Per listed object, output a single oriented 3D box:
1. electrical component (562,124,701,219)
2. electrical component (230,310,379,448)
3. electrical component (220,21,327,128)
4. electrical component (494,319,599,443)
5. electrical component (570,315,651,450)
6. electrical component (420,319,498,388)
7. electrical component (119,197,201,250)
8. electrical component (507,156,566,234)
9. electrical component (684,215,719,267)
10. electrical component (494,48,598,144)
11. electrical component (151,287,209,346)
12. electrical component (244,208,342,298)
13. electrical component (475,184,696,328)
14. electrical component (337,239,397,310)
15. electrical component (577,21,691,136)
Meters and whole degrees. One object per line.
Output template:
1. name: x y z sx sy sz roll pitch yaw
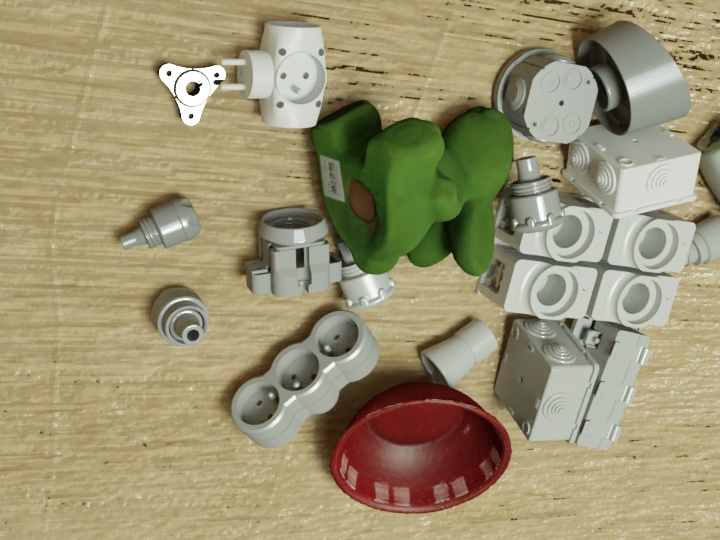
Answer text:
1. electrical component: 0.242 -0.095 0.959 0.100 0.099 0.048 -13 126 -19
2. electrical component: -0.041 0.101 0.933 0.138 0.052 0.073 -40 145 -5
3. electrical component: -0.070 -0.151 0.830 0.079 0.044 0.077 -5 111 -25
4. electrical component: 0.170 0.101 0.996 0.048 0.099 0.099 1 120 -20
5. electrical component: 0.230 0.108 1.044 0.079 0.063 0.121 13 101 -27
6. electrical component: 0.094 0.075 0.988 0.065 0.044 0.044 -35 119 -14
7. electrical component: -0.158 -0.032 0.842 0.061 0.035 0.035 -23 116 -11
8. electrical component: 0.144 -0.064 0.901 0.048 0.048 0.062 -16 102 -18
9. electrical component: 0.333 -0.024 1.057 0.078 0.040 0.040 -26 117 -13
10. electrical component: 0.161 -0.149 0.929 0.080 0.051 0.080 -8 112 -21
11. electrical component: -0.141 0.041 0.859 0.043 0.062 0.043 -8 111 -21
12. electrical component: -0.055 -0.016 0.880 0.078 0.058 0.057 -9 115 -21
13. electrical component: 0.213 -0.010 0.998 0.186 0.060 0.105 6 106 -25
14. electrical component: 0.000 0.000 0.918 0.048 0.048 0.062 -28 110 -12
15. electrical component: 0.234 -0.166 0.930 0.064 0.099 0.099 -23 116 -8
